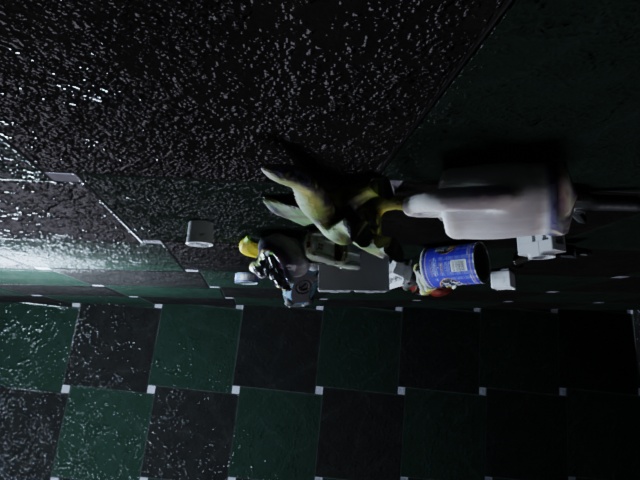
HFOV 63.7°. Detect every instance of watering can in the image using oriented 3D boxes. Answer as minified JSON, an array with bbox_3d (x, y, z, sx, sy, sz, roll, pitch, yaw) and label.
[{"bbox_3d":[0.244,-0.054,0.749,0.224,0.104,0.348,-2,180,20],"label":"watering can"}]

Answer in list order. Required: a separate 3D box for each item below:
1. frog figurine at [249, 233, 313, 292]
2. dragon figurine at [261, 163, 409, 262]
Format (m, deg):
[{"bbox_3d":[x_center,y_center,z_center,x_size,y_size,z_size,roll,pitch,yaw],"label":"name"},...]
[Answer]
[{"bbox_3d":[-0.072,0.029,1.188,0.137,0.120,0.162,7,-153,27],"label":"frog figurine"},{"bbox_3d":[0.003,-0.042,0.829,0.242,0.123,0.407,0,162,46],"label":"dragon figurine"}]
